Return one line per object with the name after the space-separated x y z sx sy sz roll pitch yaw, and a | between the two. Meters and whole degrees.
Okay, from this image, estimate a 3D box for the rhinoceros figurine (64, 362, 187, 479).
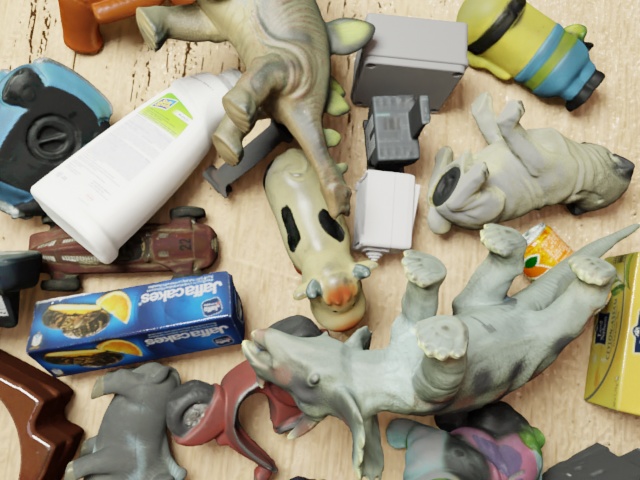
-0.189 0.218 0.541 0.112 0.073 0.190 9 80 -13 | rhinoceros figurine

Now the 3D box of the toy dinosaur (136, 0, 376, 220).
-0.072 -0.236 0.514 0.198 0.105 0.471 -27 88 -32 | toy dinosaur

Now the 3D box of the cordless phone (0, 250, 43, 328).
-0.354 -0.003 0.539 0.147 0.088 0.184 -3 44 -11 | cordless phone

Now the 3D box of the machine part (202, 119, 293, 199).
-0.065 -0.103 0.592 0.139 0.084 0.039 -39 111 1 | machine part

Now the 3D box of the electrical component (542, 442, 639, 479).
0.287 0.258 0.537 0.134 0.115 0.058 -23 89 -6 | electrical component

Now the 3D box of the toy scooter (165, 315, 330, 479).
-0.053 0.171 0.549 0.184 0.075 0.135 -31 104 -17 | toy scooter

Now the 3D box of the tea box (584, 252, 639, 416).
0.361 0.106 0.586 0.098 0.068 0.169 12 83 -2 | tea box

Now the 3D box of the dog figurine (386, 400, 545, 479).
0.144 0.226 0.482 0.192 0.219 0.108 -12 87 -4 | dog figurine

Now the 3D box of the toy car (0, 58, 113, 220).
-0.303 -0.107 0.563 0.103 0.109 0.161 28 86 43 | toy car

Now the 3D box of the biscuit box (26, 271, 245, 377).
-0.181 0.084 0.544 0.203 0.062 0.059 -11 51 -1 | biscuit box

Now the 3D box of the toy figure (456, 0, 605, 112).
0.240 -0.222 0.612 0.180 0.089 0.082 36 75 5 | toy figure

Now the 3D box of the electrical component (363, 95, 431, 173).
0.079 -0.114 0.574 0.048 0.119 0.074 -4 85 -4 | electrical component

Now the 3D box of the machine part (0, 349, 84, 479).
-0.358 0.208 0.522 0.201 0.087 0.201 27 83 1 | machine part

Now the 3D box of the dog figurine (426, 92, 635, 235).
0.231 -0.051 0.593 0.190 0.121 0.172 27 116 -16 | dog figurine

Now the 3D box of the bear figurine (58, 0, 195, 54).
-0.186 -0.284 0.598 0.196 0.132 0.120 -6 84 -22 | bear figurine

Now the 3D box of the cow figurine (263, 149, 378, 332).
-0.001 -0.002 0.550 0.085 0.127 0.195 -18 81 -3 | cow figurine

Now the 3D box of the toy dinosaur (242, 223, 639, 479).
0.141 0.097 0.499 0.405 0.192 0.131 -9 43 -23 | toy dinosaur

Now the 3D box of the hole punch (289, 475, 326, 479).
-0.052 0.307 0.526 0.142 0.092 0.115 -13 80 -2 | hole punch

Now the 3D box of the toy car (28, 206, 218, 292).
-0.212 0.010 0.575 0.202 0.053 0.089 -1 85 -4 | toy car
